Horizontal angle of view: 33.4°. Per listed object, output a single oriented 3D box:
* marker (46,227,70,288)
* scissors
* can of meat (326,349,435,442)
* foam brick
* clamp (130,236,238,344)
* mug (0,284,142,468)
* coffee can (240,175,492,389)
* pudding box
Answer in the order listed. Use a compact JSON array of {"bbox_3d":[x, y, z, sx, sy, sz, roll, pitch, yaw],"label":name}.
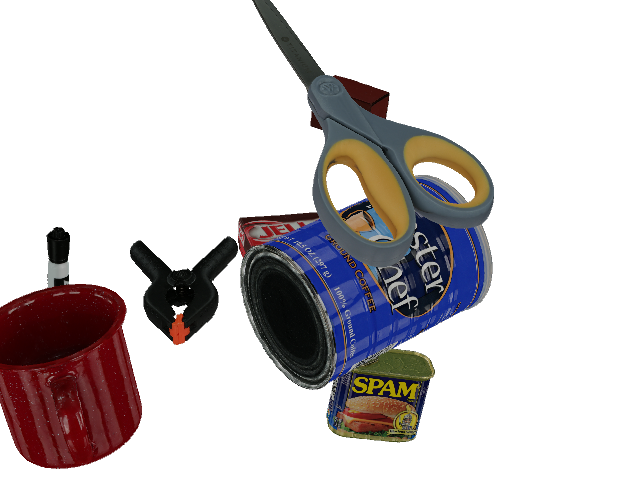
[{"bbox_3d":[-0.221,0.044,0.899,0.020,0.121,0.020,6,27,-3],"label":"marker"},{"bbox_3d":[0.024,-0.068,0.540,0.096,0.202,0.016,-2,-41,-14],"label":"scissors"},{"bbox_3d":[0.061,0.162,1.127,0.102,0.084,0.057,8,21,-9],"label":"can of meat"},{"bbox_3d":[0.034,-0.155,1.256,0.078,0.053,0.051,21,33,23],"label":"foam brick"},{"bbox_3d":[-0.140,0.046,1.154,0.120,0.039,0.171,-12,38,-7],"label":"clamp"},{"bbox_3d":[-0.153,0.090,0.647,0.093,0.081,0.117,-17,29,-15],"label":"mug"},{"bbox_3d":[0.031,0.026,0.727,0.140,0.103,0.103,-24,13,-30],"label":"coffee can"},{"bbox_3d":[-0.011,0.008,0.946,0.113,0.039,0.090,-3,26,-15],"label":"pudding box"}]
